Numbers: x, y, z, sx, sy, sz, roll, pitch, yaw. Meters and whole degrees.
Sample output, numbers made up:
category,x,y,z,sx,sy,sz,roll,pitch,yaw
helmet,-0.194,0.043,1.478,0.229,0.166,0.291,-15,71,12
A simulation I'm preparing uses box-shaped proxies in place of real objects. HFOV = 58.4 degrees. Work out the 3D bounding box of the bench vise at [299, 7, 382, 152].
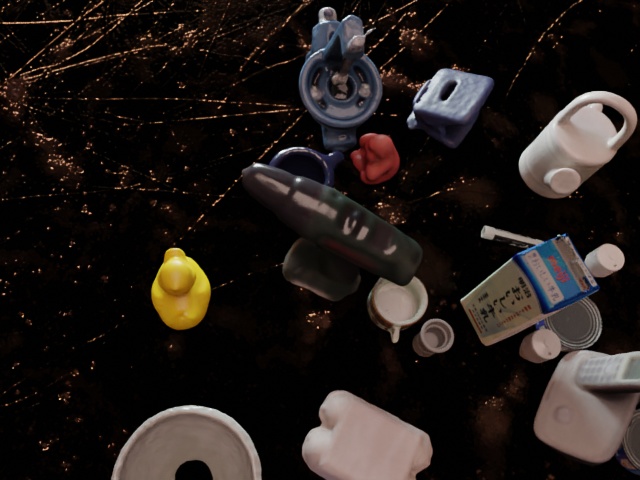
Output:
category,x,y,z,sx,sy,sz,roll,pitch,yaw
bench vise,0.016,-0.258,0.817,0.122,0.219,0.207,-22,73,-14

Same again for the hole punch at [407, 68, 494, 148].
category,x,y,z,sx,sy,sz,roll,pitch,yaw
hole punch,0.202,-0.215,0.893,0.101,0.091,0.109,32,69,6

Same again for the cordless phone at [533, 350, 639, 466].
category,x,y,z,sx,sy,sz,roll,pitch,yaw
cordless phone,0.355,0.199,0.702,0.094,0.185,0.148,30,68,5

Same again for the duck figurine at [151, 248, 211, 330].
category,x,y,z,sx,sy,sz,roll,pitch,yaw
duck figurine,-0.183,0.060,0.742,0.077,0.086,0.104,-7,70,-9

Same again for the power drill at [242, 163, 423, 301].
category,x,y,z,sx,sy,sz,roll,pitch,yaw
power drill,0.007,0.003,0.722,0.229,0.208,0.076,23,68,2

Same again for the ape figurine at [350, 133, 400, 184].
category,x,y,z,sx,sy,sz,roll,pitch,yaw
ape figurine,0.084,-0.126,0.844,0.076,0.092,0.078,17,68,0

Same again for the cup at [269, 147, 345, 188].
category,x,y,z,sx,sy,sz,roll,pitch,yaw
cup,-0.020,-0.078,0.811,0.118,0.095,0.091,-33,76,-17

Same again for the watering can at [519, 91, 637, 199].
category,x,y,z,sx,sy,sz,roll,pitch,yaw
watering can,0.376,-0.138,0.830,0.101,0.194,0.173,10,68,-3

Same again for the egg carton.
category,x,y,z,sx,sy,sz,roll,pitch,yaw
egg carton,0.058,0.260,0.704,0.150,0.069,0.107,26,68,3

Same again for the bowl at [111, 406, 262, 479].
category,x,y,z,sx,sy,sz,roll,pitch,yaw
bowl,-0.151,0.282,0.666,0.167,0.074,0.167,2,69,-6
